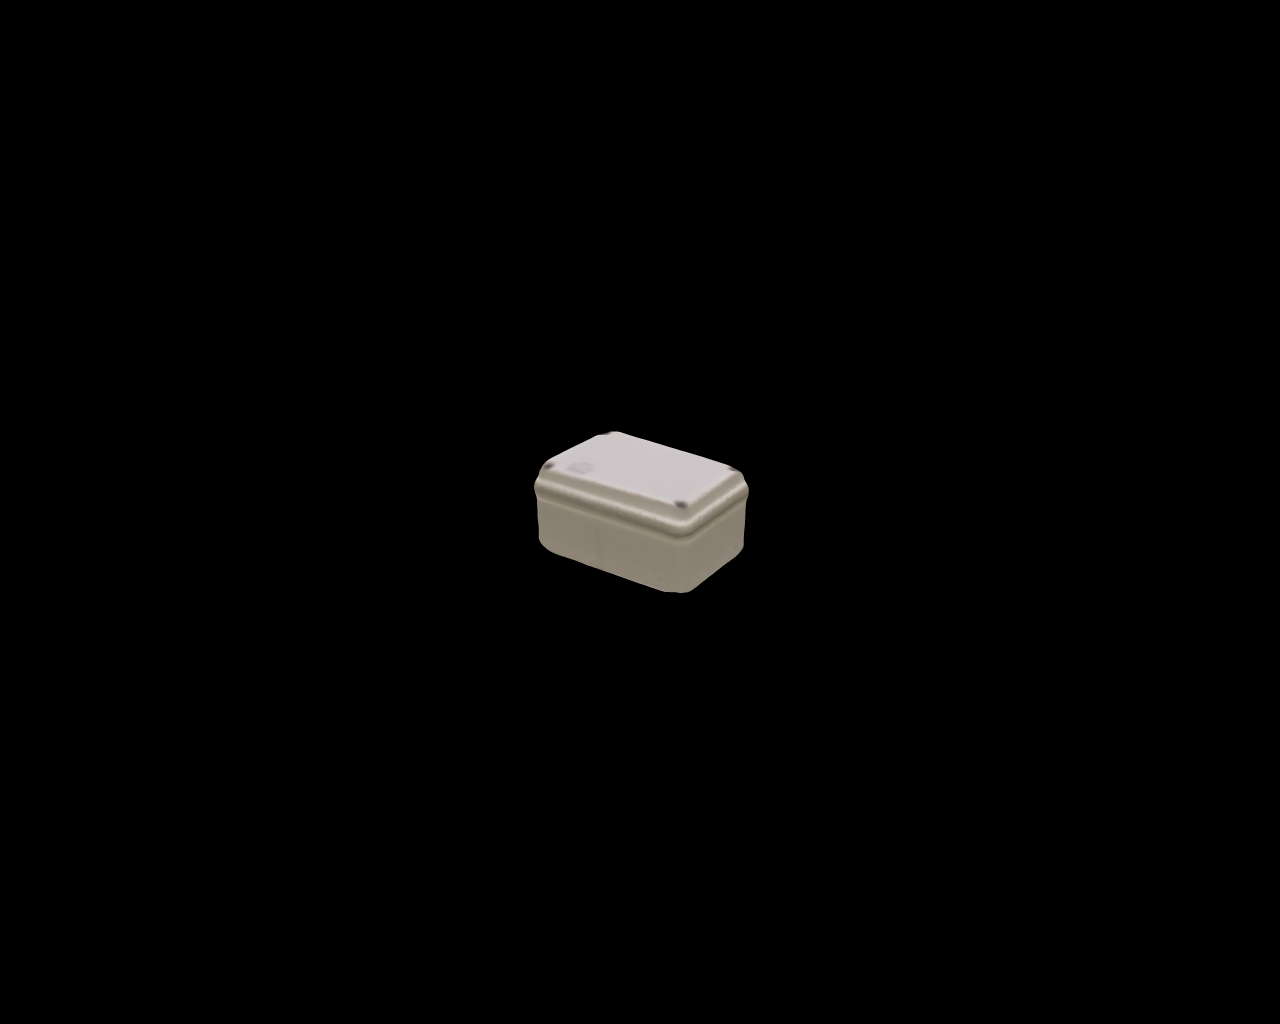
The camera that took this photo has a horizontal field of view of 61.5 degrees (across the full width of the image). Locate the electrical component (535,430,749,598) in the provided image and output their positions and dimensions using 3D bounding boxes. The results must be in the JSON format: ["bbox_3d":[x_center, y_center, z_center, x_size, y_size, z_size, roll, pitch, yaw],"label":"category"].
[{"bbox_3d":[0.001,-0.003,0.650,0.113,0.057,0.078,18,32,31],"label":"electrical component"}]
